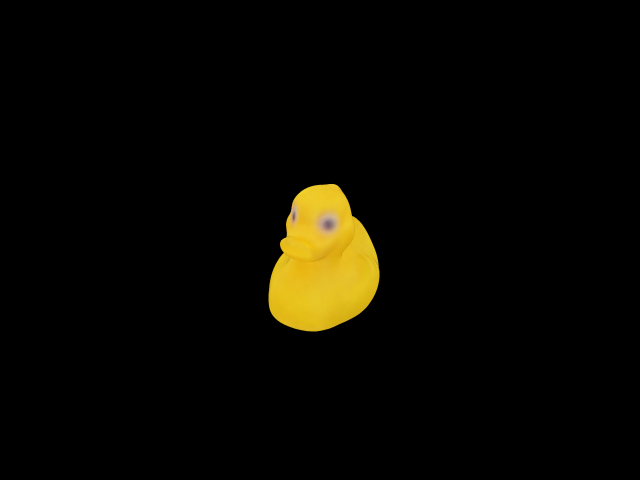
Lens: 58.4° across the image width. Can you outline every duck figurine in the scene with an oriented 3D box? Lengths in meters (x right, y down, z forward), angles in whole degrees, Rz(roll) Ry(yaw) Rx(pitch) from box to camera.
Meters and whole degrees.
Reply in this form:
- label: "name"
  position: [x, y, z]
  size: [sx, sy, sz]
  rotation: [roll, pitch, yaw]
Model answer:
- label: "duck figurine"
  position: [0.004, 0.001, 0.400]
  size: [0.077, 0.086, 0.105]
  rotation: [14, 32, 24]
